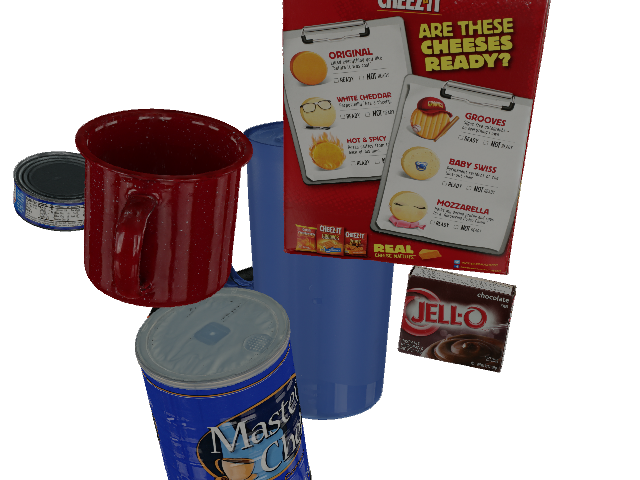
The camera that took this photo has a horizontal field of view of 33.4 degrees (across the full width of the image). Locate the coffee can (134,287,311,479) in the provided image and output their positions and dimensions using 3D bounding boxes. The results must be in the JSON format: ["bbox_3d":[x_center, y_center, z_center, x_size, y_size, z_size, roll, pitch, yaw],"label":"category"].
[{"bbox_3d":[-0.064,0.118,0.735,0.103,0.140,0.103,-5,32,3],"label":"coffee can"}]

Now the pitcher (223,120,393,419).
[{"bbox_3d":[-0.009,0.021,0.902,0.144,0.243,0.149,-10,20,-34],"label":"pitcher"}]

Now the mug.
[{"bbox_3d":[-0.087,-0.011,0.569,0.093,0.081,0.117,8,27,1],"label":"mug"}]

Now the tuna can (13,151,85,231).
[{"bbox_3d":[-0.228,-0.044,0.944,0.086,0.034,0.086,8,32,-5],"label":"tuna can"}]

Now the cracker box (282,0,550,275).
[{"bbox_3d":[0.059,-0.085,0.724,0.164,0.214,0.072,6,36,7],"label":"cracker box"}]

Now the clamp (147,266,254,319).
[{"bbox_3d":[-0.113,0.055,1.156,0.120,0.039,0.171,-5,26,35],"label":"clamp"}]

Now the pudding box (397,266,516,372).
[{"bbox_3d":[0.143,0.082,1.124,0.113,0.090,0.039,10,22,10],"label":"pudding box"}]
